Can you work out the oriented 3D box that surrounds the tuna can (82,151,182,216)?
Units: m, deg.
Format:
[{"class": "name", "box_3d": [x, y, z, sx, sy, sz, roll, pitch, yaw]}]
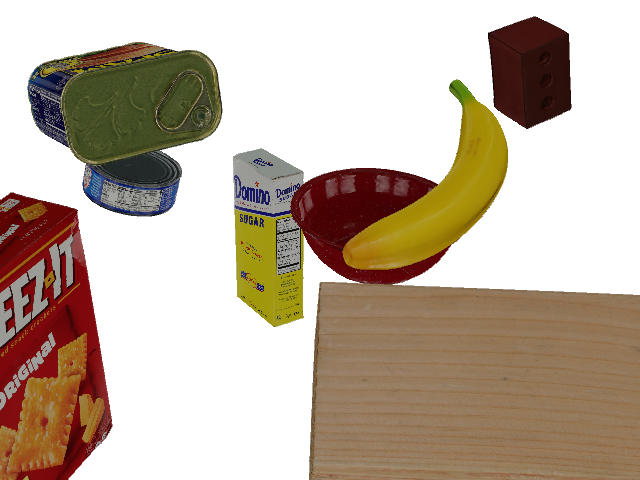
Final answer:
[{"class": "tuna can", "box_3d": [-0.170, -0.055, 0.961, 0.086, 0.034, 0.086, 13, 26, -7]}]

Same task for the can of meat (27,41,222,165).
[{"class": "can of meat", "box_3d": [-0.127, -0.091, 0.678, 0.101, 0.057, 0.084, -18, 23, -26]}]

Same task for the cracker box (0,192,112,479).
[{"class": "cracker box", "box_3d": [-0.231, 0.099, 0.776, 0.072, 0.214, 0.164, 12, 34, 20]}]

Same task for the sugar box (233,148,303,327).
[{"class": "sugar box", "box_3d": [-0.058, -0.004, 1.176, 0.048, 0.176, 0.093, -16, 28, -28]}]

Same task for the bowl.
[{"class": "bowl", "box_3d": [0.051, -0.006, 0.977, 0.162, 0.055, 0.162, 3, 31, -2]}]

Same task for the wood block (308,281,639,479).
[{"class": "wood block", "box_3d": [0.099, 0.080, 0.521, 0.206, 0.091, 0.090, 2, -24, -1]}]

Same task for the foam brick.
[{"class": "foam brick", "box_3d": [0.187, -0.151, 0.952, 0.053, 0.078, 0.051, -24, 37, -15]}]

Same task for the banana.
[{"class": "banana", "box_3d": [0.085, -0.036, 0.740, 0.070, 0.037, 0.197, 23, 50, 14]}]
